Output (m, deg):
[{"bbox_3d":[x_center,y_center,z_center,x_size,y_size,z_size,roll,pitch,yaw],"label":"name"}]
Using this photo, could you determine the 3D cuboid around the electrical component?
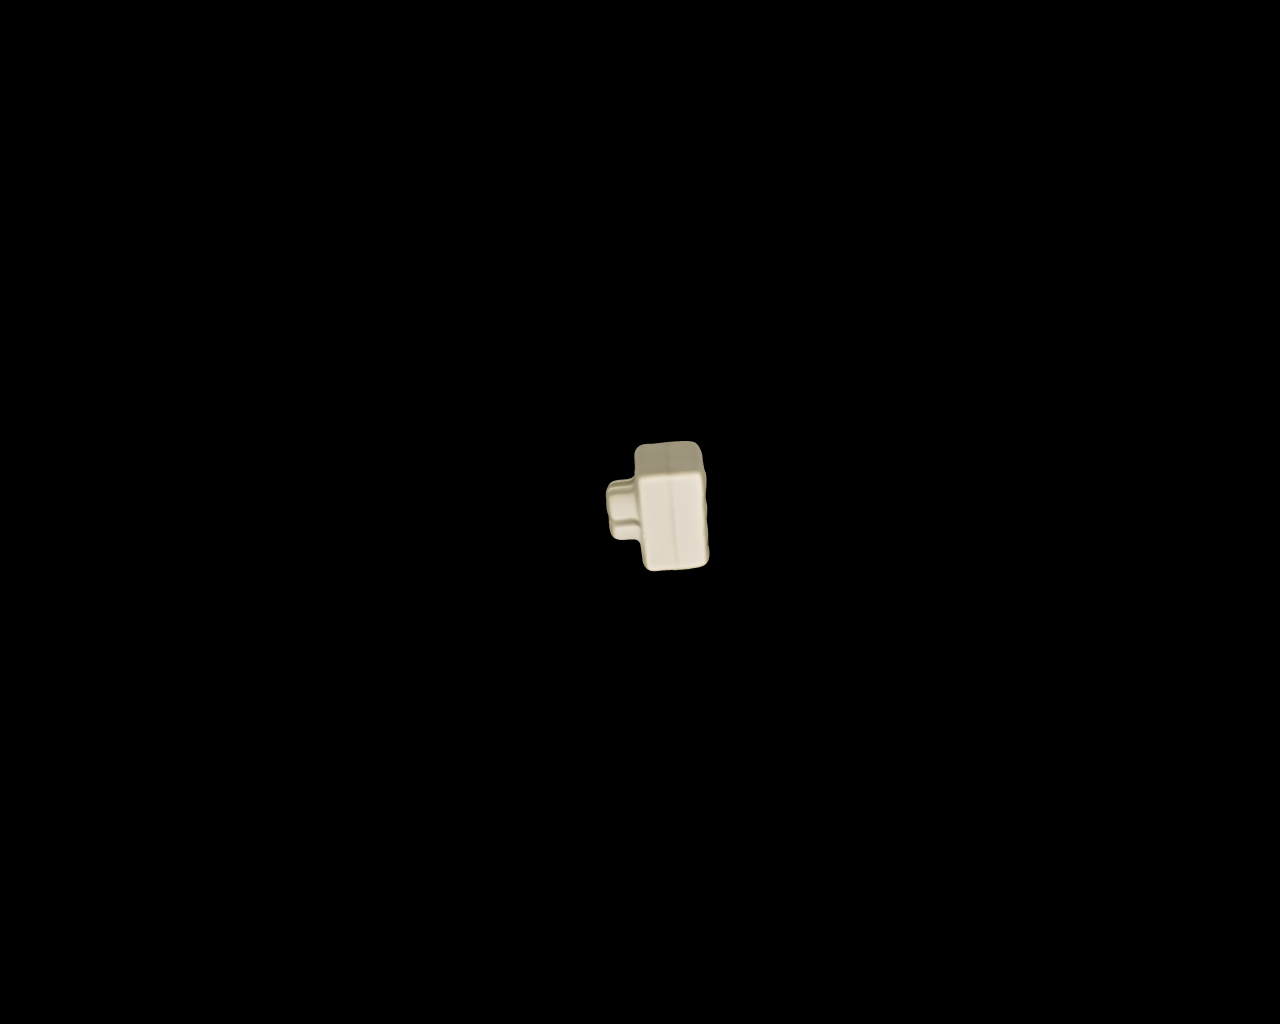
[{"bbox_3d":[0.001,-0.003,0.650,0.077,0.065,0.047,-4,28,2],"label":"electrical component"}]
